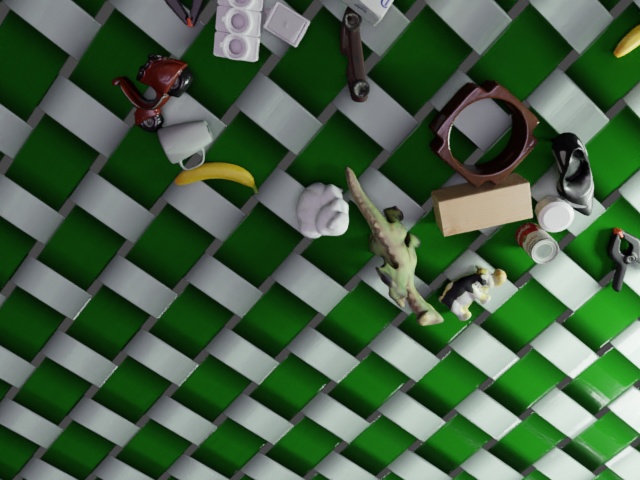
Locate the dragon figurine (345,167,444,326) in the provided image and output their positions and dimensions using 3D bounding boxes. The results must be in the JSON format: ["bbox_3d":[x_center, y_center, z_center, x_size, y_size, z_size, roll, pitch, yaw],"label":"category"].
[{"bbox_3d":[0.161,0.036,1.176,0.121,0.247,0.405,-32,111,17],"label":"dragon figurine"}]

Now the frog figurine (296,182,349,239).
[{"bbox_3d":[0.004,-0.059,1.176,0.122,0.162,0.136,37,107,-13],"label":"frog figurine"}]
